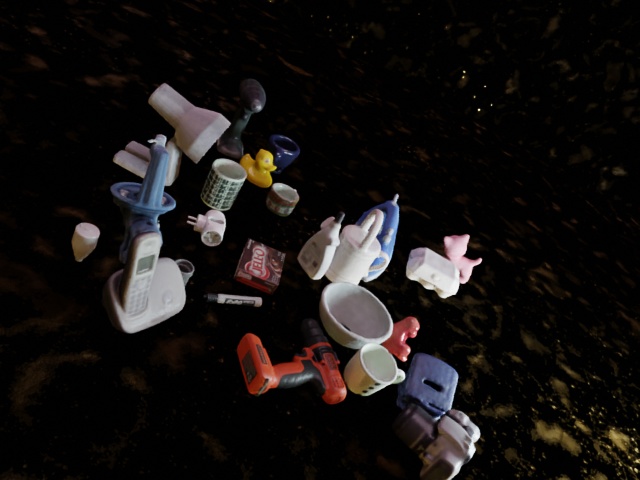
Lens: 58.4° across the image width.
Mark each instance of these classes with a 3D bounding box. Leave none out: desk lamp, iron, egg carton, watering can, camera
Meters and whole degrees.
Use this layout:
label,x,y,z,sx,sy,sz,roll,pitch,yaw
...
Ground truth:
label,x,y,z,sx,sy,sz,roll,pitch,yaw
desk lamp,-0.325,-0.226,1.276,0.203,0.213,0.118,27,31,-7
iron,0.159,-0.014,1.467,0.119,0.141,0.258,27,32,-8
egg carton,0.299,0.085,1.519,0.150,0.069,0.107,30,31,-3
watering can,0.082,0.008,1.319,0.173,0.194,0.100,13,36,-27
camera,0.209,0.349,1.040,0.136,0.100,0.143,40,32,14

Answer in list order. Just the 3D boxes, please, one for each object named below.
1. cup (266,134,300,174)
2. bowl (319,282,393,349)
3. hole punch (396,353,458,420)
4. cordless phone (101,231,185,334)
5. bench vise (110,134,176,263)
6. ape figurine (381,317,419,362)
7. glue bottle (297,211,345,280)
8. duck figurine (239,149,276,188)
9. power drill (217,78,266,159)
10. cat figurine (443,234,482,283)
label,x,y,z,sx,sy,sz,roll,pitch,yaw
cup,-0.116,-0.223,1.568,0.092,0.095,0.118,28,31,-6
bowl,0.063,0.169,1.191,0.168,0.074,0.167,22,32,-15
hole punch,0.214,0.294,1.131,0.109,0.091,0.101,27,31,-8
cordless phone,-0.275,0.056,0.951,0.094,0.185,0.148,41,32,15
bench vise,-0.308,-0.071,1.067,0.122,0.219,0.207,-6,47,-45
ape figurine,0.179,0.203,1.228,0.076,0.092,0.078,36,31,7
glue bottle,0.012,0.005,1.283,0.037,0.173,0.078,-4,46,-44
duck figurine,-0.159,-0.200,1.507,0.104,0.086,0.078,41,32,15
power drill,-0.204,-0.328,1.530,0.076,0.208,0.229,18,34,-21
cat figurine,0.393,0.040,1.617,0.127,0.117,0.067,35,31,6
